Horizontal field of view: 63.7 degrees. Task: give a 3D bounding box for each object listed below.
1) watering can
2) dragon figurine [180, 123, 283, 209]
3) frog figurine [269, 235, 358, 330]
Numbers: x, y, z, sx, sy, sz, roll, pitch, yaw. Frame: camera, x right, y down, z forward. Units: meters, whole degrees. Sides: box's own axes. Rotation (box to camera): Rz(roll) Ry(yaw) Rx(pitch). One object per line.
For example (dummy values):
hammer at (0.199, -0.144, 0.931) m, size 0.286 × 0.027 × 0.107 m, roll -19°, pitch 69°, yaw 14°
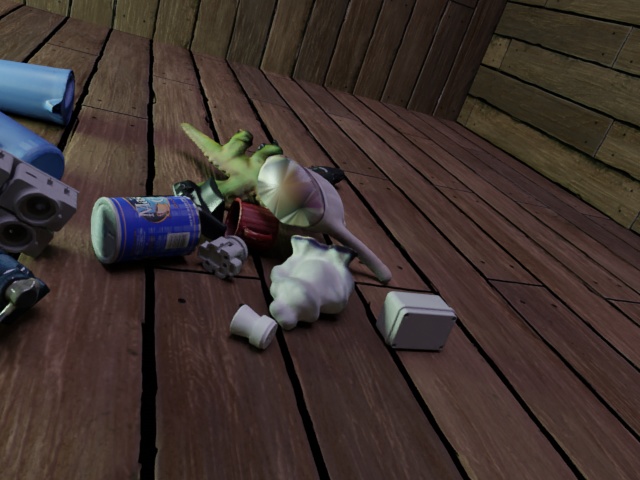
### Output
watering can at (0.003, -0.050, 0.997) m, size 0.351 × 0.103 × 0.224 m, roll 47°, pitch 11°, yaw 16°
dragon figurine at (-0.214, -0.155, 1.176) m, size 0.412 × 0.119 × 0.247 m, roll 24°, pitch 32°, yaw 13°
frog figurine at (-0.019, 0.085, 0.846) m, size 0.137 × 0.120 × 0.163 m, roll 26°, pitch 59°, yaw -5°
